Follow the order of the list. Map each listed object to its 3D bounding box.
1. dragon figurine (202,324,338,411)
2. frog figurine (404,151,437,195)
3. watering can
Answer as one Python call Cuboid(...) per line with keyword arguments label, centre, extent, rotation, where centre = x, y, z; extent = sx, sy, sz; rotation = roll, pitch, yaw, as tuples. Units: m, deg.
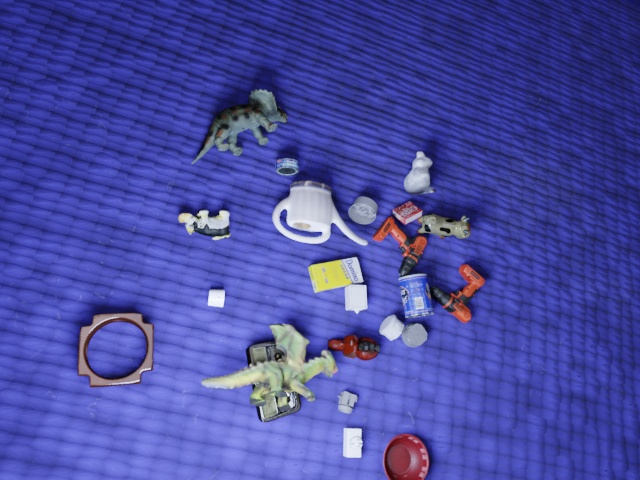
Cuboid(label="dragon figurine", centre=(-0.130, 0.367, 1.549), extent=(0.409, 0.249, 0.119), rotation=(18, -41, -15))
Cuboid(label="frog figurine", centre=(0.374, -0.254, 1.960), extent=(0.122, 0.159, 0.138), rotation=(-12, 7, 7))
Cuboid(label="watering can", centre=(0.005, -0.091, 1.803), extent=(0.347, 0.228, 0.102), rotation=(8, -20, -16))
